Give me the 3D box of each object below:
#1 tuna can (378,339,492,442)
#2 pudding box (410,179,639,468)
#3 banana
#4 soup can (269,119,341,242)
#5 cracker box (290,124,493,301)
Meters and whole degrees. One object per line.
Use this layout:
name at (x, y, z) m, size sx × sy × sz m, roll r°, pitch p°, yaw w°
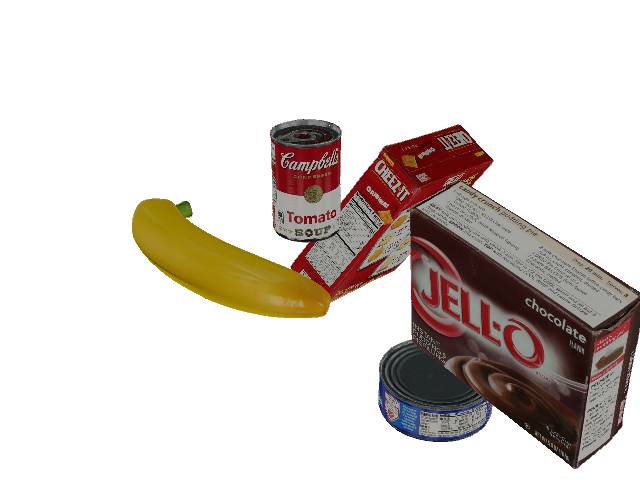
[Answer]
tuna can at (0.085, 0.109, 0.786) m, size 0.086 × 0.034 × 0.086 m, roll 1°, pitch 30°, yaw 0°
pudding box at (0.090, 0.037, 0.493) m, size 0.039 × 0.090 × 0.114 m, roll -33°, pitch 48°, yaw -27°
banana at (-0.073, 0.006, 0.686) m, size 0.069 × 0.037 × 0.198 m, roll -15°, pitch 29°, yaw -29°
soup can at (-0.014, -0.058, 1.029) m, size 0.068 × 0.102 × 0.068 m, roll 0°, pitch 27°, yaw 0°
cracker box at (0.080, -0.031, 1.247) m, size 0.163 × 0.072 × 0.214 m, roll -22°, pitch -23°, yaw -49°
